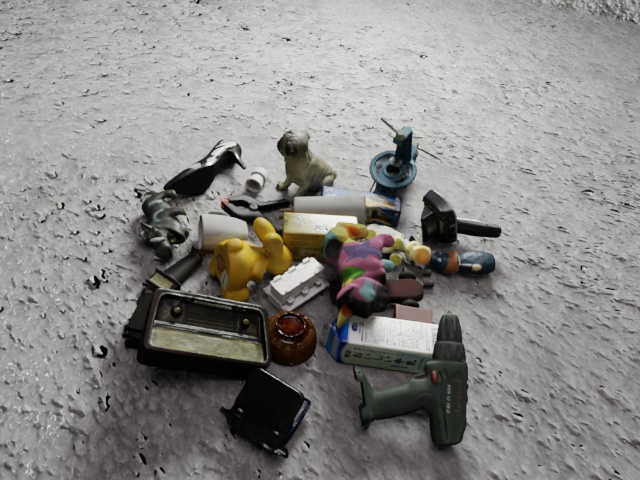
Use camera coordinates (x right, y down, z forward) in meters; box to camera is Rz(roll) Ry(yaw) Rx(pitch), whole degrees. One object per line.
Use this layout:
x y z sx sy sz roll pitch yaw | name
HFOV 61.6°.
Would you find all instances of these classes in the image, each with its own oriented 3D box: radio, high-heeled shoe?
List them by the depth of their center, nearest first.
-0.208 0.172 0.988 0.229 0.073 0.131 15 48 -23 | radio
-0.306 -0.198 1.386 0.249 0.086 0.145 -20 48 -30 | high-heeled shoe

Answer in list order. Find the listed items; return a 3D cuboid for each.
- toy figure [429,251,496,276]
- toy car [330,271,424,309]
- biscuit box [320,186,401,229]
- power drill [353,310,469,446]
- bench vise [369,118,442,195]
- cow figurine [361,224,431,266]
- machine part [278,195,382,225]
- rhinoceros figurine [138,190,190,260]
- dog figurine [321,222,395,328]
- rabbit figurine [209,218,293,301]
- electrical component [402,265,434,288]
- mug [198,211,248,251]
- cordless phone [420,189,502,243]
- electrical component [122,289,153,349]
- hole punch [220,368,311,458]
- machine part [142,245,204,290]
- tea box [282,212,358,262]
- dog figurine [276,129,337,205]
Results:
0.324 0.052 1.241 0.155 0.064 0.057 1 83 -1 | toy figure
0.121 0.112 1.157 0.202 0.053 0.089 -1 55 -1 | toy car
0.099 -0.083 1.340 0.203 0.059 0.063 8 45 0 | biscuit box
0.164 0.251 0.967 0.207 0.086 0.232 -4 78 -7 | power drill
0.206 -0.208 1.367 0.129 0.240 0.223 37 68 21 | bench vise
0.178 0.011 1.255 0.167 0.068 0.098 18 23 9 | cow figurine
0.023 -0.066 1.265 0.243 0.079 0.079 -1 46 3 | machine part
-0.358 -0.036 1.222 0.112 0.073 0.190 -11 48 -20 | rhinoceros figurine
0.060 0.070 1.066 0.192 0.108 0.219 18 41 20 | dog figurine
-0.135 0.035 1.150 0.173 0.162 0.122 0 31 -32 | rabbit figurine
0.211 0.085 1.218 0.094 0.021 0.063 2 45 -4 | electrical component
-0.223 -0.022 1.231 0.107 0.080 0.110 4 39 -19 | mug
0.333 -0.044 1.263 0.184 0.146 0.089 8 63 18 | cordless phone
-0.301 0.162 1.049 0.134 0.058 0.115 9 48 1 | electrical component
-0.087 0.297 0.940 0.142 0.092 0.116 28 80 15 | hole punch
-0.307 0.067 1.156 0.084 0.039 0.139 22 48 24 | machine part
-0.003 -0.004 1.224 0.170 0.098 0.068 5 46 -6 | tea box
-0.023 -0.199 1.346 0.172 0.190 0.121 -31 57 -34 | dog figurine
